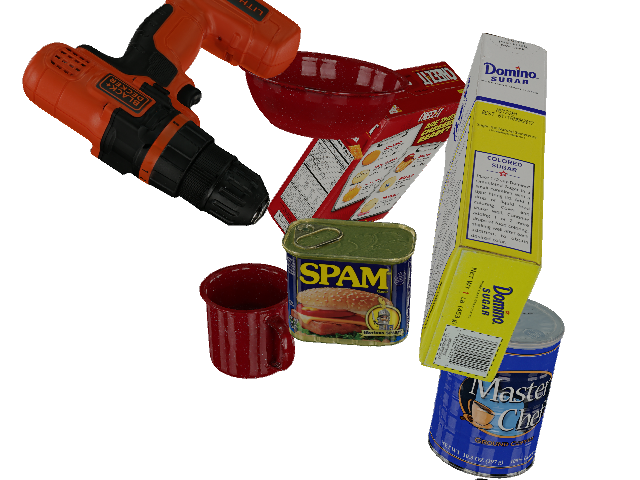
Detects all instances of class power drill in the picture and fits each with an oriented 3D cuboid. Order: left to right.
[{"bbox_3d":[-0.086,-0.108,0.753,0.184,0.057,0.187,34,45,1],"label":"power drill"}]

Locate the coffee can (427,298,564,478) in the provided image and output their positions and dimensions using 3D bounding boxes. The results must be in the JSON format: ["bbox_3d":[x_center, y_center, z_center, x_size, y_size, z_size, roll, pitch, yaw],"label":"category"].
[{"bbox_3d":[0.160,0.132,0.986,0.103,0.140,0.103,6,22,-3],"label":"coffee can"}]

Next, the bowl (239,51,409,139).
[{"bbox_3d":[0.000,-0.134,1.001,0.162,0.055,0.162,7,21,-3],"label":"bowl"}]

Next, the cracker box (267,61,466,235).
[{"bbox_3d":[0.055,-0.097,1.198,0.163,0.072,0.214,-19,-26,-45],"label":"cracker box"}]

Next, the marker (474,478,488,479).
[{"bbox_3d":[0.096,0.194,0.672,0.020,0.121,0.020,1,36,-1],"label":"marker"}]

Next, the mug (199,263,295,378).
[{"bbox_3d":[-0.061,0.084,1.023,0.093,0.081,0.117,-20,34,-33],"label":"mug"}]

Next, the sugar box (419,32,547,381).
[{"bbox_3d":[0.090,-0.022,0.571,0.048,0.176,0.093,15,-44,2],"label":"sugar box"}]

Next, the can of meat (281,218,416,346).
[{"bbox_3d":[0.023,0.034,0.838,0.102,0.084,0.057,4,30,8],"label":"can of meat"}]
